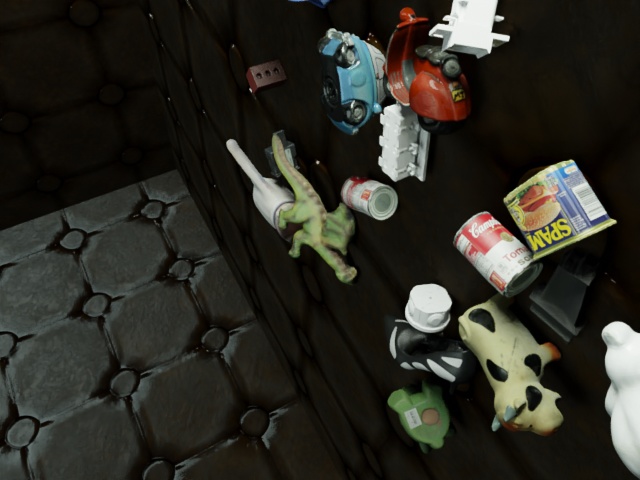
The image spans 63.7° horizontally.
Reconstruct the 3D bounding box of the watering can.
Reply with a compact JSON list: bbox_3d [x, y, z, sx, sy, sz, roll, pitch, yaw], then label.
[{"bbox_3d":[-0.134,-0.120,1.427,0.228,0.104,0.341,47,176,41],"label":"watering can"}]

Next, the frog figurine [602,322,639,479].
[{"bbox_3d":[0.344,0.168,0.531,0.160,0.123,0.137,53,179,4],"label":"frog figurine"}]

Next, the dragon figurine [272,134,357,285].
[{"bbox_3d":[0.004,-0.063,1.257,0.243,0.124,0.404,8,123,48],"label":"dragon figurine"}]
